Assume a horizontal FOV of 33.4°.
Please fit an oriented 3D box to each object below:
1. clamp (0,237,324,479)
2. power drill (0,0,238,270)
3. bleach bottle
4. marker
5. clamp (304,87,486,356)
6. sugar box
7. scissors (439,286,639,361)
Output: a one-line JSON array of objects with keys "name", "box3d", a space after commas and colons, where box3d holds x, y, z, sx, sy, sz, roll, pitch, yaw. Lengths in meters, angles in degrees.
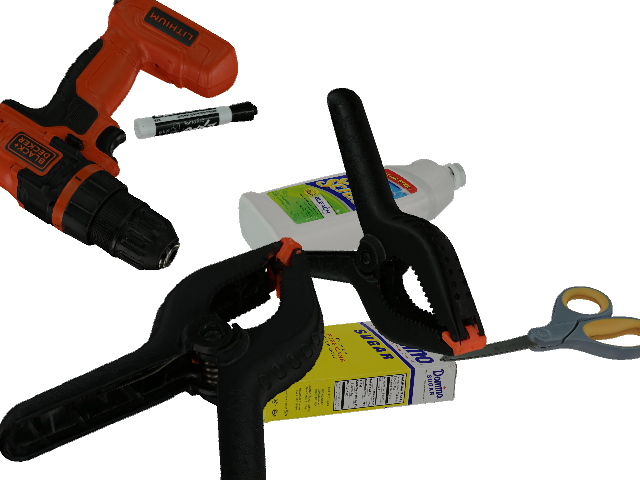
[{"name": "clamp", "box3d": [-0.042, 0.061, 0.471, 0.120, 0.039, 0.171, 28, 48, 21]}, {"name": "power drill", "box3d": [-0.141, -0.083, 0.767, 0.184, 0.187, 0.057, 32, -30, 9]}, {"name": "bleach bottle", "box3d": [0.044, -0.041, 1.165, 0.250, 0.068, 0.103, -20, 43, -23]}, {"name": "marker", "box3d": [-0.116, -0.114, 1.006, 0.120, 0.020, 0.020, -13, 6, -26]}, {"name": "clamp", "box3d": [0.044, 0.000, 0.760, 0.036, 0.165, 0.210, -10, 37, -37]}, {"name": "sugar box", "box3d": [0.023, 0.112, 0.952, 0.176, 0.048, 0.093, -7, 27, -15]}, {"name": "scissors", "box3d": [0.177, 0.068, 0.868, 0.201, 0.016, 0.096, 2, 32, -16]}]
